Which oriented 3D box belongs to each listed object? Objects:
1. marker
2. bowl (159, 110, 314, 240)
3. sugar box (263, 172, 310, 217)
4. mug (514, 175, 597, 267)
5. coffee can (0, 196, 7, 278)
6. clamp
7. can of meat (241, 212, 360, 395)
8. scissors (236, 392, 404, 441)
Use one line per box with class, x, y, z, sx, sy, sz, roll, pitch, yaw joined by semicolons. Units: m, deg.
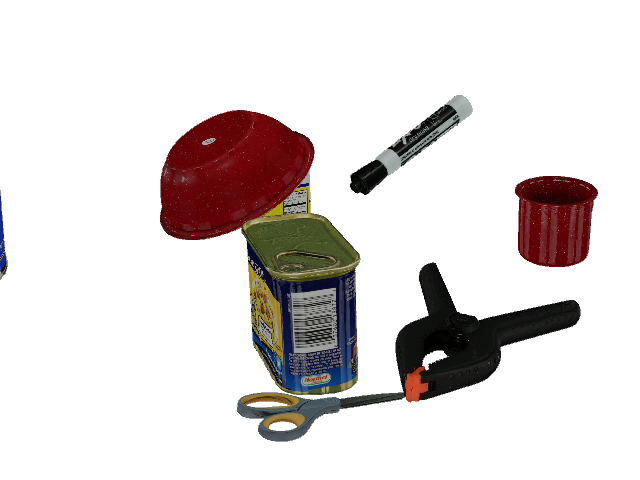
marker;0.069;-0.073;0.815;0.121;0.020;0.020;-38;16;-22
bowl;-0.090;-0.072;0.989;0.162;0.055;0.162;-21;32;14
sugar box;-0.047;-0.035;1.257;0.048;0.176;0.093;-14;26;-21
mug;0.280;-0.025;1.244;0.093;0.081;0.117;20;33;41
coffee can;-0.225;-0.046;0.573;0.103;0.140;0.103;3;25;-1
clamp;0.123;0.082;0.984;0.165;0.036;0.209;18;32;33
can of meat;-0.012;0.039;0.669;0.057;0.084;0.102;-8;21;-15
scissors;0.008;0.195;1.199;0.201;0.016;0.096;2;23;-10
